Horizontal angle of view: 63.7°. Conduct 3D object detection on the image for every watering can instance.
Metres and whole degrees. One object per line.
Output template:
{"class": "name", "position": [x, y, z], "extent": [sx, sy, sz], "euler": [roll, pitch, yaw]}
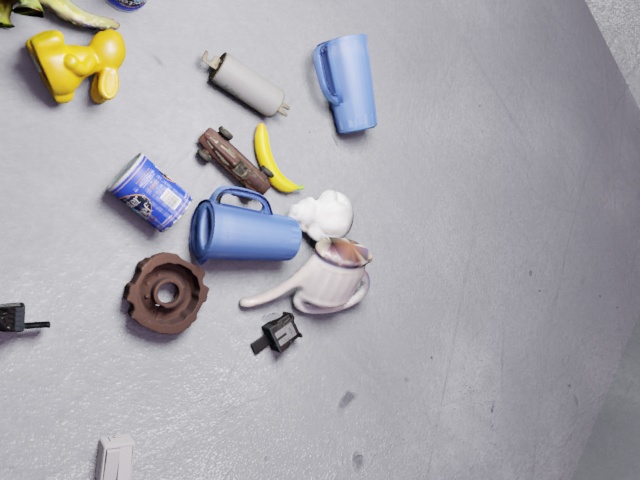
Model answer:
{"class": "watering can", "position": [-0.010, 0.097, 1.273], "extent": [0.347, 0.106, 0.220], "euler": [5, 123, -31]}

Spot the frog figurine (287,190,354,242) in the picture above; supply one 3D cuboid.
{"class": "frog figurine", "position": [0.004, -0.066, 1.304], "extent": [0.158, 0.124, 0.136], "euler": [19, 101, -43]}

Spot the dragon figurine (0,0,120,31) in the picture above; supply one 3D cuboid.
{"class": "dragon figurine", "position": [-0.592, -0.516, 0.943], "extent": [0.412, 0.121, 0.243], "euler": [-9, 86, -41]}
